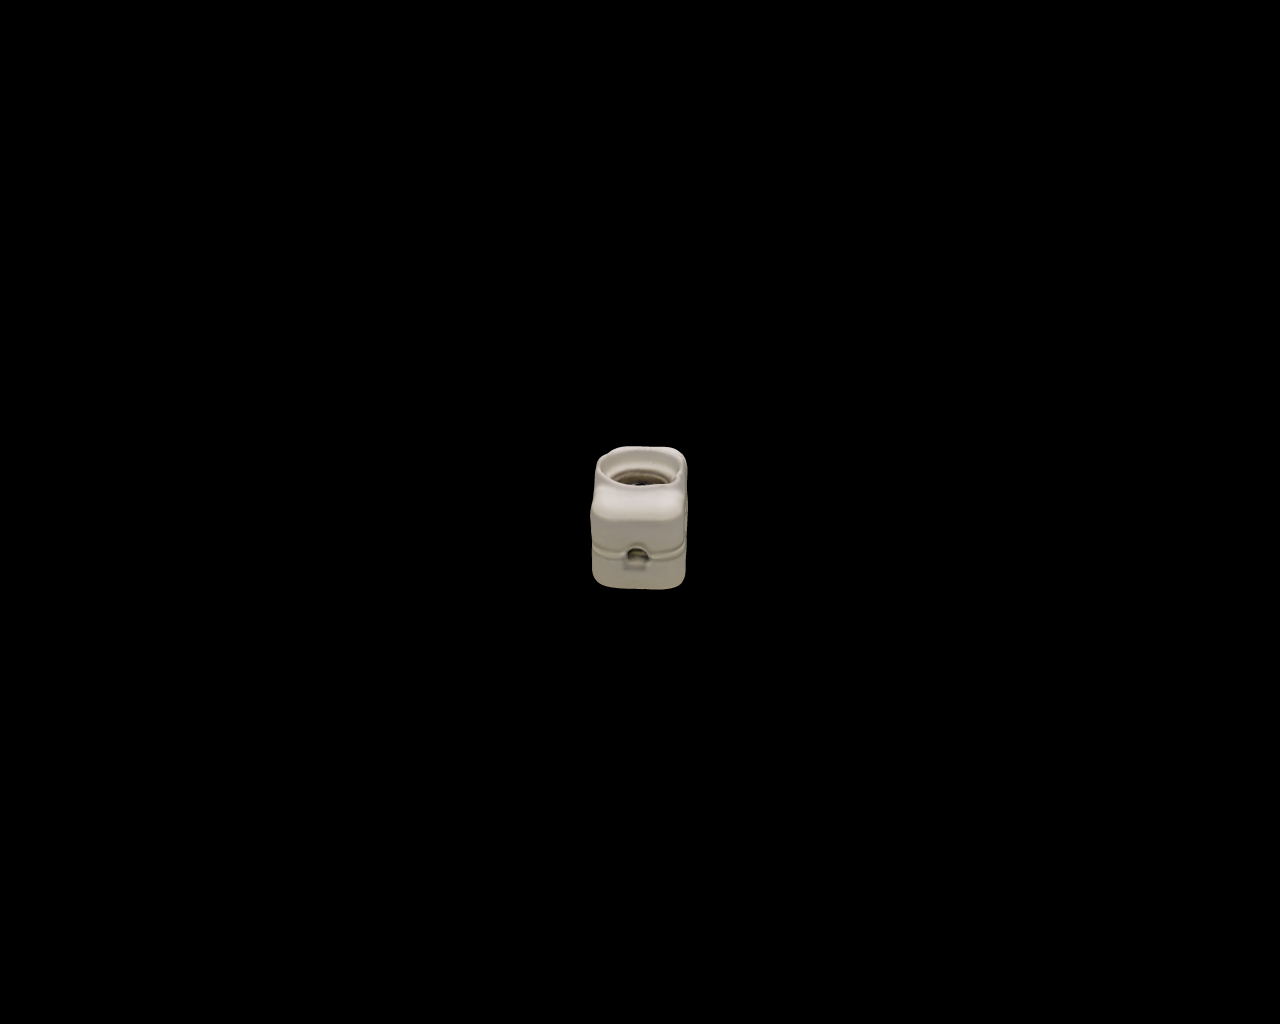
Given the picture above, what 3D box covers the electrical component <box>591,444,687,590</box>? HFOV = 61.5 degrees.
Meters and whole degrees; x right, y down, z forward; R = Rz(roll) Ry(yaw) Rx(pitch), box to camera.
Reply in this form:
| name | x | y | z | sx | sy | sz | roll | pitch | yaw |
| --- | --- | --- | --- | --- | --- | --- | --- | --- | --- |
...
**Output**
| name | x | y | z | sx | sy | sz | roll | pitch | yaw |
| --- | --- | --- | --- | --- | --- | --- | --- | --- | --- |
| electrical component | 0.001 | -0.003 | 0.650 | 0.054 | 0.059 | 0.095 | 2 | 27 | 3 |
